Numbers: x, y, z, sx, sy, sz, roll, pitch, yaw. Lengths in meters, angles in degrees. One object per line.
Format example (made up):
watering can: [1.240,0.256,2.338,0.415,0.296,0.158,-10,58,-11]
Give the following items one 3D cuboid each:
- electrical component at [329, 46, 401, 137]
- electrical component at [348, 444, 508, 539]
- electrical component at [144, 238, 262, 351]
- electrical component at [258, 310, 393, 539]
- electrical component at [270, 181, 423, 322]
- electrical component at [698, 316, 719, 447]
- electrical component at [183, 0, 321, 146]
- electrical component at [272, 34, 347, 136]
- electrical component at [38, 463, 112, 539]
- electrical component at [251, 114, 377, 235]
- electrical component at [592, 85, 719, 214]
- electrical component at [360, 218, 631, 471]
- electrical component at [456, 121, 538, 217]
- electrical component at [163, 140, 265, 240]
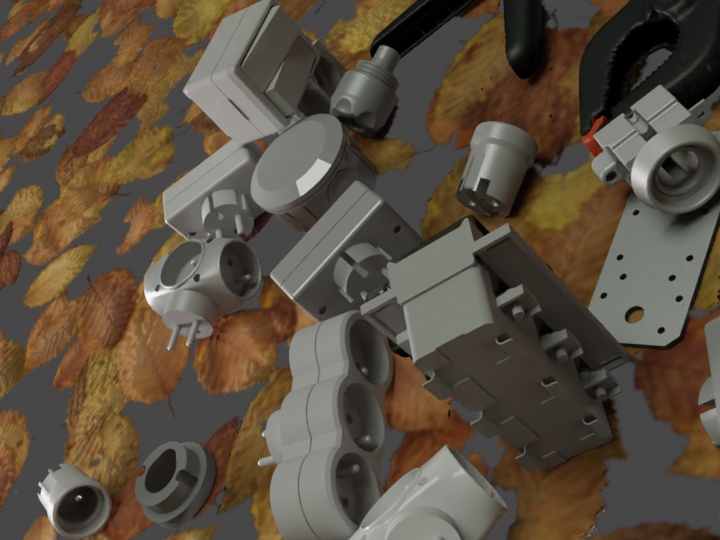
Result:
electrical component: [0.008,-0.131,0.774,0.043,0.043,0.062,17,76,50]
electrical component: [0.029,0.128,0.507,0.077,0.044,0.079,-45,0,3]
electrical component: [-0.117,0.021,0.761,0.077,0.044,0.079,-14,48,36]
electrical component: [-0.028,0.092,0.605,0.074,0.052,0.138,-21,44,30]
electrical component: [0.000,0.000,0.665,0.083,0.047,0.076,-47,37,0]
electrical component: [0.168,0.055,0.450,0.076,0.047,0.065,126,145,-63]
electrical component: [-0.072,-0.149,0.779,0.061,0.061,0.096,-13,44,40]
electrical component: [-0.046,-0.137,0.837,0.064,0.042,0.081,-24,42,32]
electrical component: [-0.193,0.153,0.722,0.040,0.040,0.046,-55,32,-10]
electrical component: [-0.032,-0.065,0.751,0.080,0.051,0.080,-26,42,26]
electrical component: [0.159,-0.060,0.561,0.066,0.048,0.055,-38,31,12]
electrical component: [0.069,0.040,0.502,0.079,0.121,0.063,-30,43,22]
electrical component: [0.082,-0.060,0.648,0.040,0.040,0.046,5,67,46]
electrical component: [-0.100,-0.045,0.802,0.083,0.047,0.075,-35,40,16]
